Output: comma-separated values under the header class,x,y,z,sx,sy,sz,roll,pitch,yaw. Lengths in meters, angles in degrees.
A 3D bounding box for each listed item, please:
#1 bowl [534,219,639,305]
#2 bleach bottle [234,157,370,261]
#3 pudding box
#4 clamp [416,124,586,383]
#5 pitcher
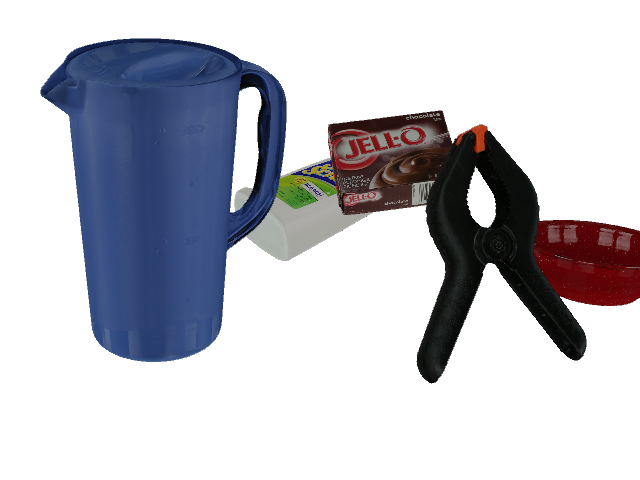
class,x,y,z,sx,sy,sz,roll,pitch,yaw
bowl,0.281,0.026,1.092,0.162,0.055,0.162,4,17,-1
bleach bottle,0.027,-0.065,1.263,0.250,0.068,0.103,-28,44,-29
pudding box,0.068,-0.073,0.990,0.113,0.090,0.039,-6,-39,-4
clamp,0.104,0.012,0.712,0.120,0.171,0.039,-15,-4,-23
pitcher,-0.120,-0.032,0.848,0.149,0.243,0.144,12,27,18
